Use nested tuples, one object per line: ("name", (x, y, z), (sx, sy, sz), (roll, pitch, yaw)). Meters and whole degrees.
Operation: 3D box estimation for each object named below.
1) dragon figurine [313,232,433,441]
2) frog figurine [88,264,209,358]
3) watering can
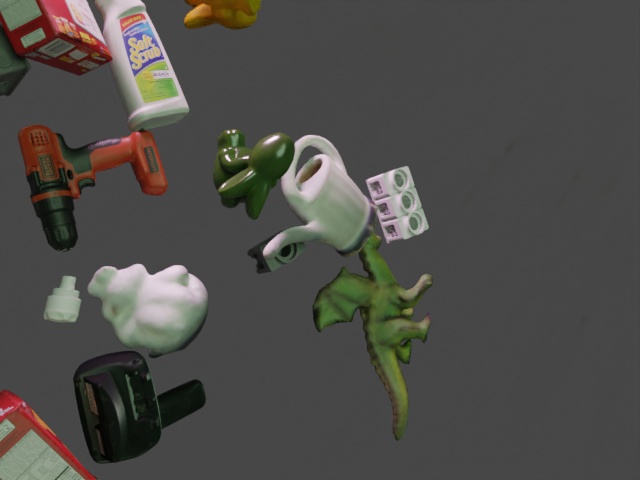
("dragon figurine", (0.094, 0.162, 1.025), (0.242, 0.120, 0.418), (17, 66, -15))
("frog figurine", (-0.247, 0.088, 0.752), (0.139, 0.123, 0.157), (-47, 121, -14))
("watering can", (0.003, -0.048, 0.953), (0.221, 0.103, 0.356), (42, 41, -27))
